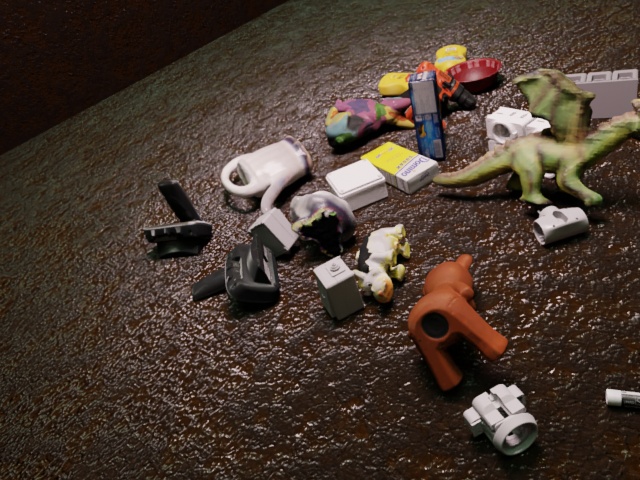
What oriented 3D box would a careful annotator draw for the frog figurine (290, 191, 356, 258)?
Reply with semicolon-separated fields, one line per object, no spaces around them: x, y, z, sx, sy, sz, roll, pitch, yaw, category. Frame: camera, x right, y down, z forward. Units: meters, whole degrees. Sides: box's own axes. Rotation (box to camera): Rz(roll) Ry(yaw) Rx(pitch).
0.003;-0.053;1.062;0.137;0.120;0.162;13;24;-10;frog figurine

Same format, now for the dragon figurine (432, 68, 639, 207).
0.395;-0.188;0.933;0.411;0.238;0.124;8;26;29;dragon figurine

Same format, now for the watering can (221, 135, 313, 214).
-0.115;-0.157;1.262;0.226;0.102;0.353;-28;34;-15;watering can
